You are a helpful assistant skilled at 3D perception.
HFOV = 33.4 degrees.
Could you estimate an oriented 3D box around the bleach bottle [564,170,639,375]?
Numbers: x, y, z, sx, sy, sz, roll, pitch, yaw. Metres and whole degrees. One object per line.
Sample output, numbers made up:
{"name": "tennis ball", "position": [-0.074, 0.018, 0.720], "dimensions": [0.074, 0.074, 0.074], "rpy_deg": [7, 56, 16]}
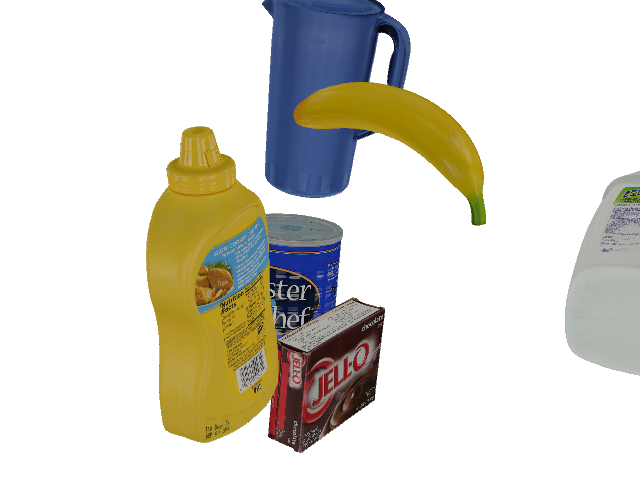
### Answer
{"name": "bleach bottle", "position": [0.224, 0.003, 0.686], "dimensions": [0.103, 0.068, 0.250], "rpy_deg": [9, 23, 19]}

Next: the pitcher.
{"name": "pitcher", "position": [0.007, -0.177, 1.299], "dimensions": [0.144, 0.243, 0.149], "rpy_deg": [-5, 28, -25]}

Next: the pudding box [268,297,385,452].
{"name": "pudding box", "position": [0.006, 0.106, 0.867], "dimensions": [0.039, 0.090, 0.113], "rpy_deg": [19, 27, 28]}

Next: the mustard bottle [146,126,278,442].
{"name": "mustard bottle", "position": [-0.068, 0.023, 0.663], "dimensions": [0.058, 0.192, 0.096], "rpy_deg": [12, 29, 29]}

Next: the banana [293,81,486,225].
{"name": "banana", "position": [0.055, -0.084, 0.822], "dimensions": [0.198, 0.070, 0.037], "rpy_deg": [34, 22, 33]}

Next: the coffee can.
{"name": "coffee can", "position": [-0.034, 0.053, 1.063], "dimensions": [0.103, 0.140, 0.103], "rpy_deg": [4, 15, -1]}
